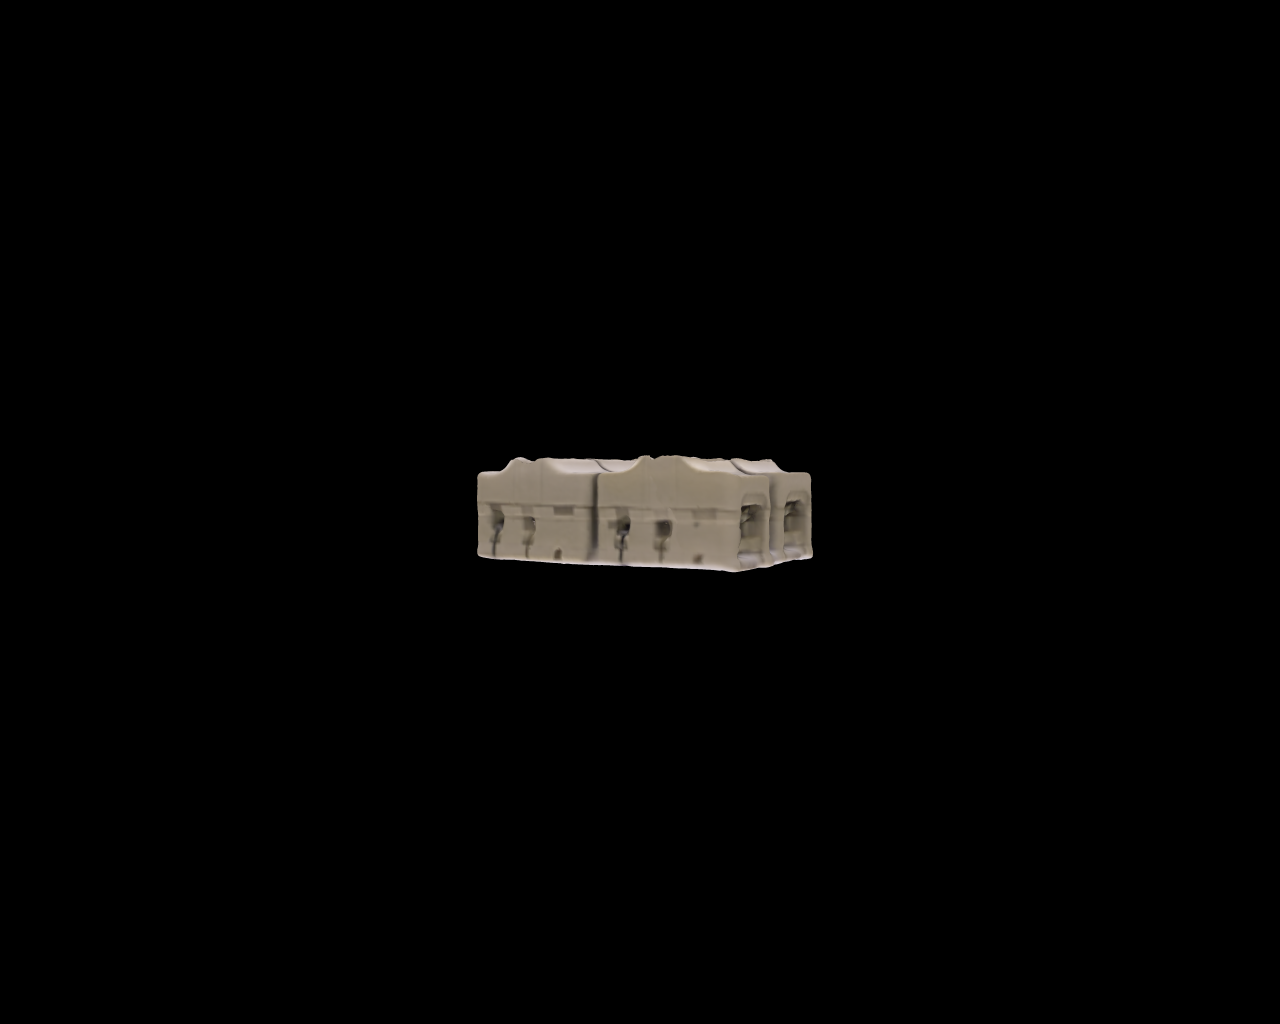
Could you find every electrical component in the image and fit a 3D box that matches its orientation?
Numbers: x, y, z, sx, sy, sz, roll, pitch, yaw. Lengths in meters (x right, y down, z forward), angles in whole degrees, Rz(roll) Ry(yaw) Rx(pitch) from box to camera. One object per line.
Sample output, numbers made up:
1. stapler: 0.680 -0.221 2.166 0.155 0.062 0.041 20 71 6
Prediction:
1. electrical component: 0.001 -0.003 0.650 0.186 0.060 0.105 1 3 34
